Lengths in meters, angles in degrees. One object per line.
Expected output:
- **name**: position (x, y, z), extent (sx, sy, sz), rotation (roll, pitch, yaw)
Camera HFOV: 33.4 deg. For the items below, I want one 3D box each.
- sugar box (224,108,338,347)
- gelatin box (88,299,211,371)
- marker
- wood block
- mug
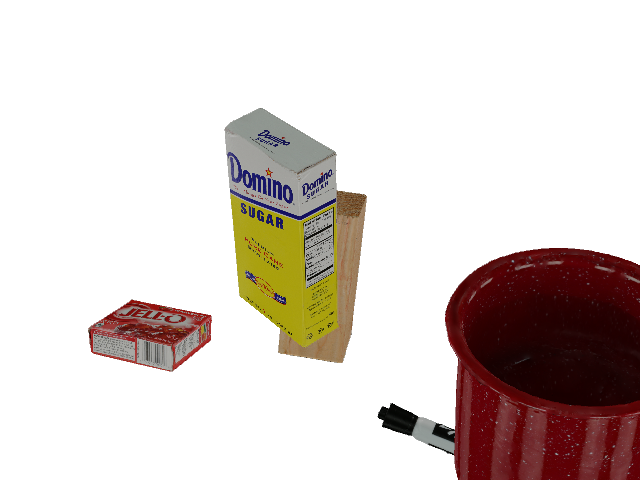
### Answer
- **sugar box**: position (-0.030, -0.008, 0.855), extent (0.048, 0.176, 0.093), rotation (-31, 46, -29)
- **gelatin box**: position (-0.155, 0.085, 0.979), extent (0.089, 0.030, 0.073), rotation (10, 21, 21)
- **marker**: position (0.099, 0.148, 0.778), extent (0.121, 0.020, 0.020), rotation (21, 4, 11)
- **wood block**: position (0.002, 0.044, 1.400), extent (0.090, 0.206, 0.090), rotation (8, 23, 6)
- **mug**: position (0.105, 0.064, 0.406), extent (0.117, 0.081, 0.093), rotation (7, 37, 13)
